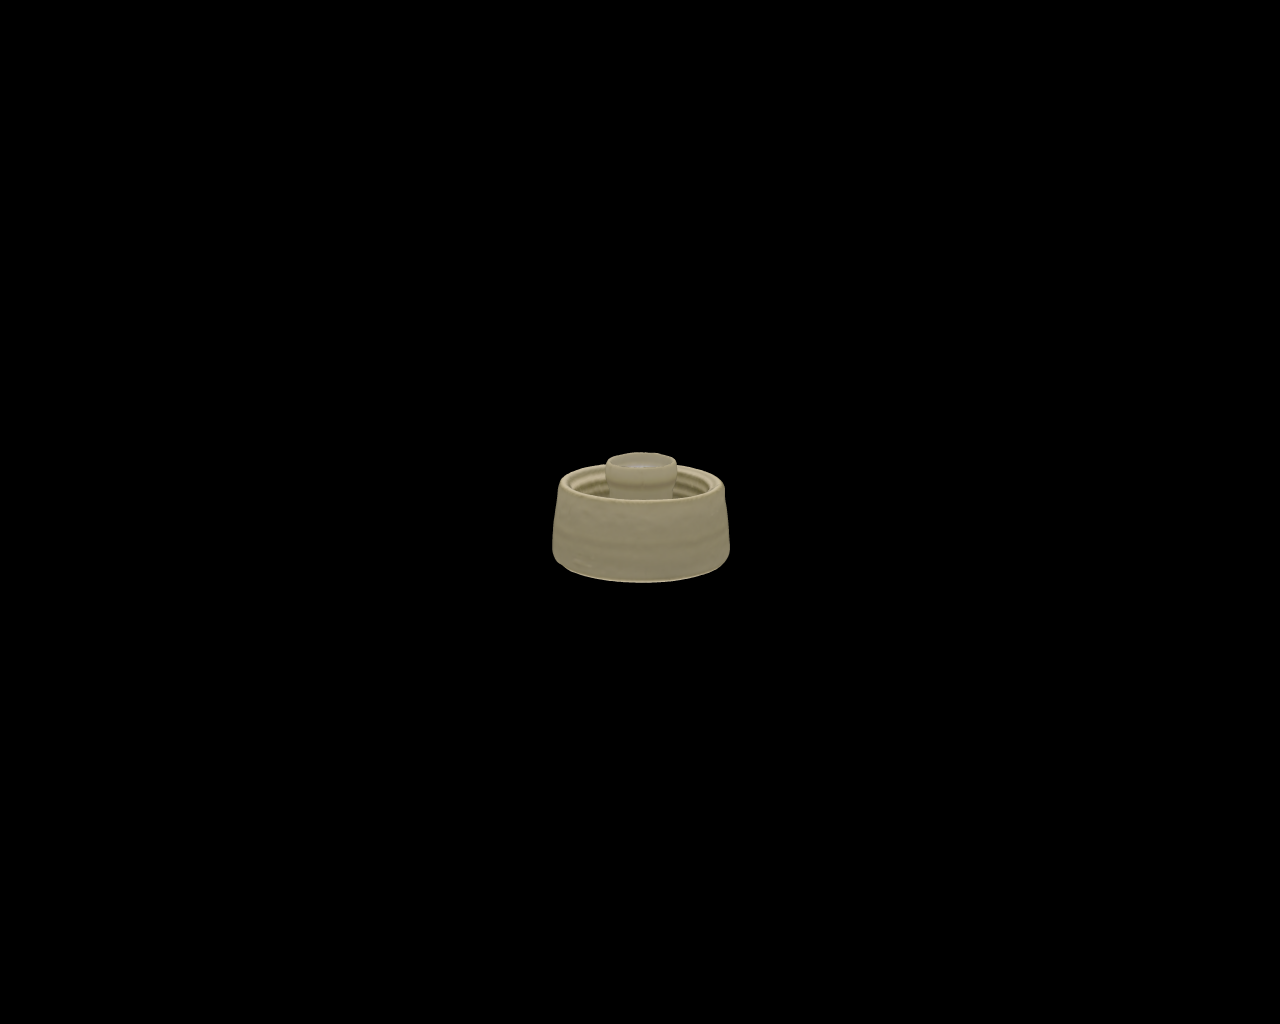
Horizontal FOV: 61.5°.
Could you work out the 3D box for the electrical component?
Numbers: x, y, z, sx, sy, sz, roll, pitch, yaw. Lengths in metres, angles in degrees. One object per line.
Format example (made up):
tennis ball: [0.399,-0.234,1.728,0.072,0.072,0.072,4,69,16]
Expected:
electrical component: [0.001,-0.003,0.650,0.108,0.060,0.108,0,15,0]
